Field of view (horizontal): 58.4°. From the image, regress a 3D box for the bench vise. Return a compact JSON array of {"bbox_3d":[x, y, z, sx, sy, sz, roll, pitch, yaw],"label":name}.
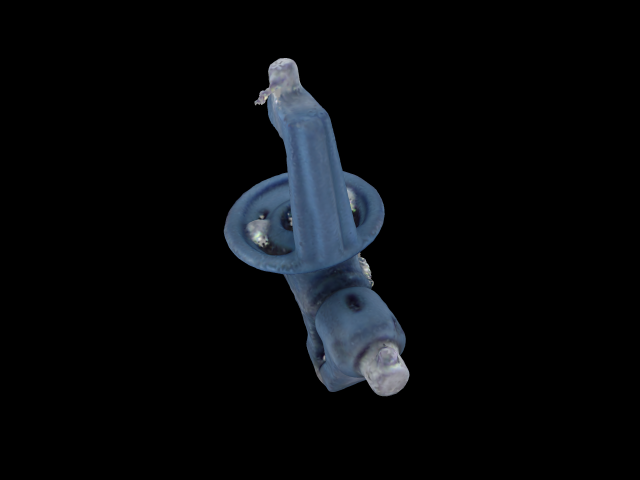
[{"bbox_3d":[0.013,-0.005,0.405,0.122,0.220,0.207,-37,63,-22],"label":"bench vise"}]
